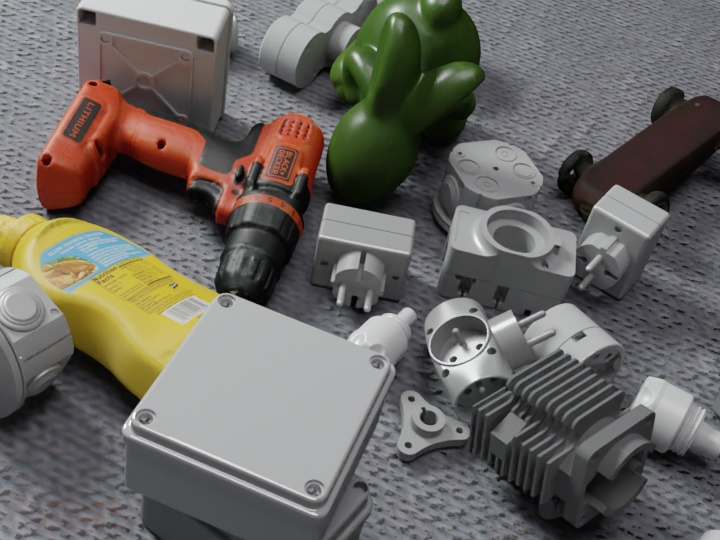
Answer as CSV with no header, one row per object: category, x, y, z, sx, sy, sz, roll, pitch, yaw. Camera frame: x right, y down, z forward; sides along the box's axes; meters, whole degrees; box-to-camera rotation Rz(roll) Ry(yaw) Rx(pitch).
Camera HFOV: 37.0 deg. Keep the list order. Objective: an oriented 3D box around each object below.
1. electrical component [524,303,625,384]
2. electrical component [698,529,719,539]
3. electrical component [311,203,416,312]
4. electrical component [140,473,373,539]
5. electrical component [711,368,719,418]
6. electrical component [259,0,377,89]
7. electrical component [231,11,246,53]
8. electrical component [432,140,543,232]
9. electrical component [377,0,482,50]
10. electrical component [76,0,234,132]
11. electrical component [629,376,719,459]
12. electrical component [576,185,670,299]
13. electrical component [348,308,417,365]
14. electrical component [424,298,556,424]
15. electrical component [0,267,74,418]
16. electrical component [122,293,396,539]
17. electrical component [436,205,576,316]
electrical component,0.141,0.056,0.721,0.055,0.055,0.047,-17,48,-29
electrical component,0.212,0.199,0.590,0.095,0.053,0.059,36,48,22
electrical component,0.000,0.000,0.749,0.066,0.047,0.076,11,43,-1
electrical component,-0.059,0.128,0.594,0.113,0.057,0.078,32,46,19
electrical component,0.278,0.071,0.712,0.050,0.089,0.055,-19,52,-29
electrical component,-0.021,-0.203,0.949,0.074,0.052,0.138,28,45,15
electrical component,-0.141,-0.207,0.933,0.078,0.040,0.040,-7,47,-19
electrical component,0.099,-0.059,0.830,0.080,0.051,0.080,7,44,-7
electrical component,0.059,-0.217,0.963,0.050,0.056,0.089,-15,78,-36
electrical component,-0.159,-0.162,0.832,0.109,0.108,0.056,13,46,-1
electrical component,0.206,0.100,0.698,0.062,0.043,0.043,28,45,14
electrical component,0.182,-0.012,0.791,0.047,0.065,0.077,33,47,19
electrical component,0.017,0.045,0.716,0.035,0.035,0.061,31,44,18
electrical component,0.088,0.050,0.699,0.079,0.044,0.077,-26,40,7
electrical component,-0.212,0.042,0.631,0.080,0.080,0.051,33,42,20
electrical component,-0.051,0.079,0.561,0.109,0.056,0.108,21,44,9
electrical component,0.107,-0.008,0.776,0.089,0.055,0.050,14,43,0
